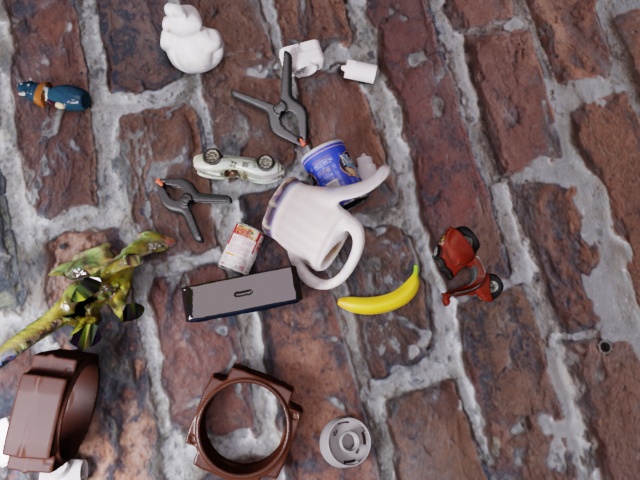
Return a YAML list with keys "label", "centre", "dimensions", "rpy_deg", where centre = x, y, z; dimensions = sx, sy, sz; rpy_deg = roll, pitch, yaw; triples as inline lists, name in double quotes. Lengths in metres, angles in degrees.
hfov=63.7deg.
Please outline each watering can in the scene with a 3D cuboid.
- label: "watering can"
  centre: [0.003, -0.052, 1.039]
  dimensions: [0.226, 0.340, 0.105]
  rpy_deg: [35, 36, 17]

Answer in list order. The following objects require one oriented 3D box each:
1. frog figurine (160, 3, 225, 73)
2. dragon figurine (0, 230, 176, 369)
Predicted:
- label: "frog figurine"
  centre: [-0.285, -0.447, 1.143]
  dimensions: [0.137, 0.124, 0.158]
  rpy_deg: [10, -9, -1]
- label: "dragon figurine"
  centre: [-0.468, 0.094, 1.013]
  dimensions: [0.414, 0.120, 0.245]
  rpy_deg: [-30, 30, -23]
